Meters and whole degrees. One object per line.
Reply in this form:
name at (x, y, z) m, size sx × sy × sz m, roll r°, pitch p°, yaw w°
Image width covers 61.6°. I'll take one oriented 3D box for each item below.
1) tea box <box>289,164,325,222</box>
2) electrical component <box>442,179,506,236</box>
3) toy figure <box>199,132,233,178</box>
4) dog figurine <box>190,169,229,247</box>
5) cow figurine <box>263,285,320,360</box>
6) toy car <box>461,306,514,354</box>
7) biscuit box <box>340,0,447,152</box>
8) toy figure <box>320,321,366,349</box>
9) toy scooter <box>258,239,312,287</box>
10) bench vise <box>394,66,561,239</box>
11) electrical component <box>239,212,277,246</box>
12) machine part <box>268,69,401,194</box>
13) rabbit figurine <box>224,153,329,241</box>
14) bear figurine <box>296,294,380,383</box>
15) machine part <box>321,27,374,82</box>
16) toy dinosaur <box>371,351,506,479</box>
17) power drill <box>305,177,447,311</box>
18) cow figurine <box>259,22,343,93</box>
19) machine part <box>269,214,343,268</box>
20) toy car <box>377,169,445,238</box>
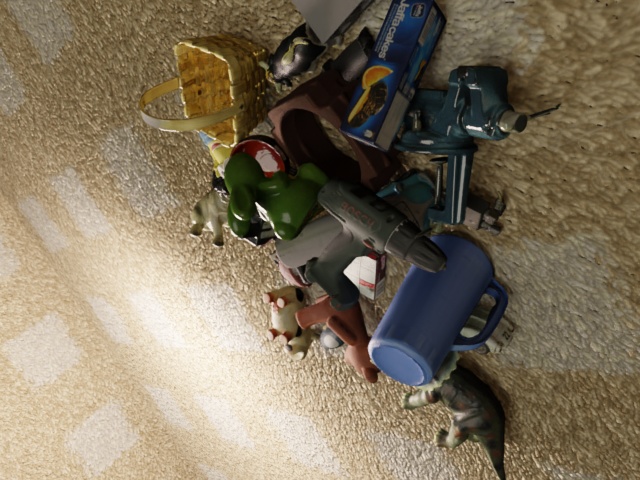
tea box at (-0.075, -0.101, 1.074) m, size 0.170 × 0.098 × 0.068 m, roll 25°, pitch 136°, yaw 26°
electrical component at (0.243, -0.056, 0.842) m, size 0.102 × 0.045 × 0.078 m, roll 31°, pitch 166°, yaw 27°
toy figure at (-0.195, -0.208, 1.120) m, size 0.180 × 0.089 × 0.082 m, roll 62°, pitch 157°, yaw -2°
dog figurine at (-0.239, -0.103, 1.252) m, size 0.173 × 0.121 × 0.190 m, roll 20°, pitch 119°, yaw 29°
cow figurine at (-0.065, 0.203, 1.315) m, size 0.086 × 0.127 × 0.194 m, roll 7°, pitch 111°, yaw 41°
toy car at (0.247, 0.140, 0.971) m, size 0.202 × 0.073 × 0.056 m, roll 22°, pitch 135°, yaw 31°
biscuit box at (0.100, -0.228, 0.739) m, size 0.063 × 0.059 × 0.202 m, roll 27°, pitch 99°, yaw 29°
toy figure at (0.051, 0.209, 1.242) m, size 0.064 × 0.058 × 0.154 m, roll 16°, pitch 144°, yaw -19°
toy scooter at (-0.081, 0.024, 1.198) m, size 0.135 × 0.075 × 0.183 m, roll -14°, pitch 103°, yaw 47°
bench vise at (0.191, -0.120, 0.758) m, size 0.224 × 0.129 × 0.240 m, roll 19°, pitch 116°, yaw 44°
electrical component at (-0.126, -0.028, 1.091) m, size 0.048 × 0.119 × 0.074 m, roll 31°, pitch 120°, yaw 34°
machine part at (0.025, -0.169, 0.893) m, size 0.200 × 0.087 × 0.202 m, roll 52°, pitch 156°, yaw -19°
rabbit figurine at (-0.097, -0.073, 0.916) m, size 0.170 × 0.159 × 0.121 m, roll 32°, pitch 150°, yaw 4°
bear figurine at (0.060, 0.204, 1.130) m, size 0.132 × 0.120 × 0.195 m, roll -24°, pitch 95°, yaw 38°
machine part at (0.045, -0.273, 0.861) m, size 0.084 × 0.039 × 0.139 m, roll 56°, pitch 145°, yaw 6°
toy dinosaur at (0.282, 0.319, 1.062) m, size 0.405 × 0.131 × 0.192 m, roll 41°, pitch 142°, yaw 2°
power drill at (0.069, 0.024, 0.871) m, size 0.232 × 0.086 × 0.207 m, roll 44°, pitch 136°, yaw 16°
cow figurine at (-0.047, -0.294, 0.886) m, size 0.068 × 0.098 × 0.167 m, roll 50°, pitch 143°, yaw -11°
machine part at (-0.002, -0.003, 1.058) m, size 0.243 × 0.079 × 0.079 m, roll -20°, pitch 106°, yaw 31°
toy car at (0.130, -0.043, 0.915) m, size 0.162 × 0.103 × 0.109 m, roll -21°, pitch 104°, yaw 49°
